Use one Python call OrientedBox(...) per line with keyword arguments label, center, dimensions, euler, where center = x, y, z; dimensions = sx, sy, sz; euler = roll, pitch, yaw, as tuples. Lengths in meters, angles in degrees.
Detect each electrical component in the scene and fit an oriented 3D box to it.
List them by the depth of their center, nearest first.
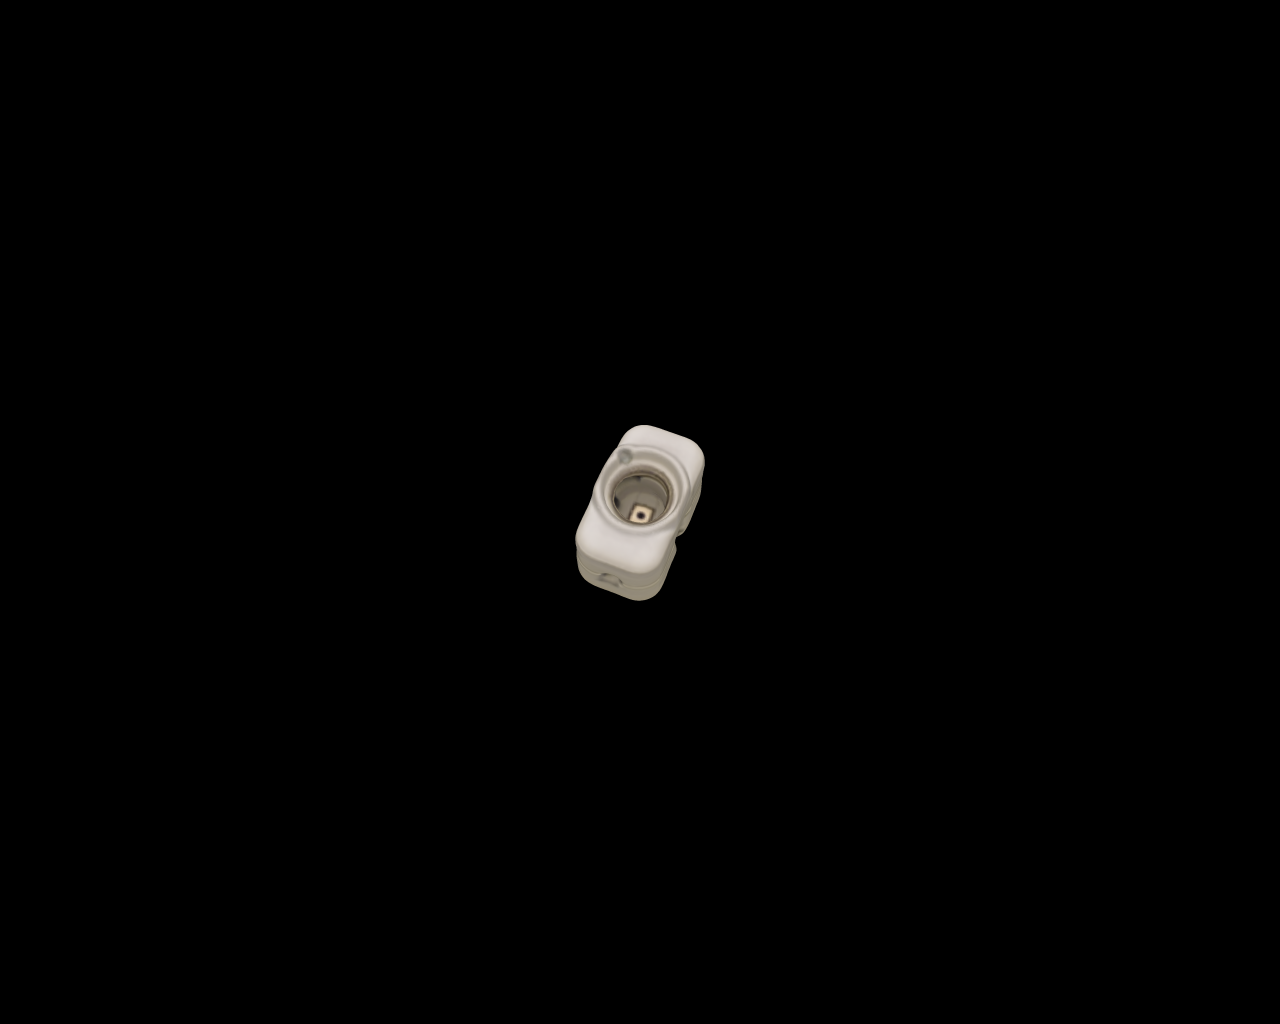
OrientedBox(label="electrical component", center=(0.001, -0.003, 0.650), dimensions=(0.054, 0.095, 0.059), euler=(20, -24, 9))
